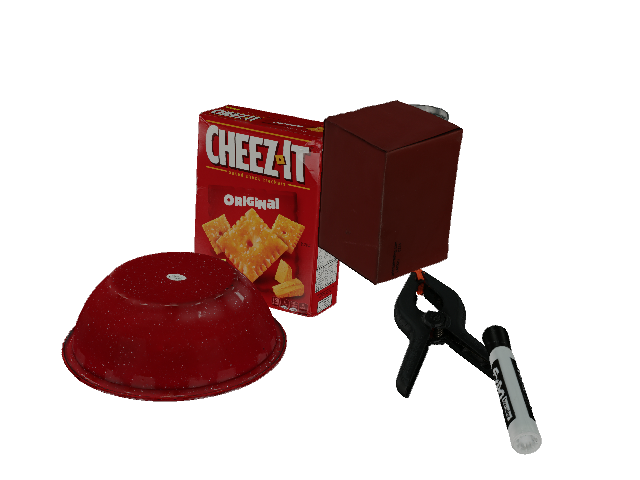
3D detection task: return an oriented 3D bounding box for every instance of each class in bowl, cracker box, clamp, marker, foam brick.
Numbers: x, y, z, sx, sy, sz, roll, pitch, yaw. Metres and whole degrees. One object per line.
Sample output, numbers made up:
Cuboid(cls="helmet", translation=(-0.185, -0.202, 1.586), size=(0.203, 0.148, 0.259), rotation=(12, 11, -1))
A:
Cuboid(cls="bowl", translation=(-0.104, 0.051, 0.762), size=(0.162, 0.055, 0.162), rotation=(1, 23, -1))
Cuboid(cls="cracker box", translation=(-0.060, -0.034, 1.217), size=(0.164, 0.214, 0.072), rotation=(14, 22, 26))
Cuboid(cls="clamp", translation=(0.136, 0.099, 1.158), size=(0.120, 0.171, 0.039), rotation=(4, -44, -6))
Cuboid(cls="marker", translation=(0.127, 0.096, 0.716), size=(0.020, 0.020, 0.121), rotation=(0, 31, -2))
Cuboid(cls="foam brick", translation=(0.035, -0.026, 0.555), size=(0.052, 0.078, 0.051), rotation=(-18, 36, -33))

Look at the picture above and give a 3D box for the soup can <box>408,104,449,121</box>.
Cuboid(cls="soup can", translation=(0.071, -0.053, 0.870), size=(0.068, 0.102, 0.068), rotation=(-3, 22, 1))
